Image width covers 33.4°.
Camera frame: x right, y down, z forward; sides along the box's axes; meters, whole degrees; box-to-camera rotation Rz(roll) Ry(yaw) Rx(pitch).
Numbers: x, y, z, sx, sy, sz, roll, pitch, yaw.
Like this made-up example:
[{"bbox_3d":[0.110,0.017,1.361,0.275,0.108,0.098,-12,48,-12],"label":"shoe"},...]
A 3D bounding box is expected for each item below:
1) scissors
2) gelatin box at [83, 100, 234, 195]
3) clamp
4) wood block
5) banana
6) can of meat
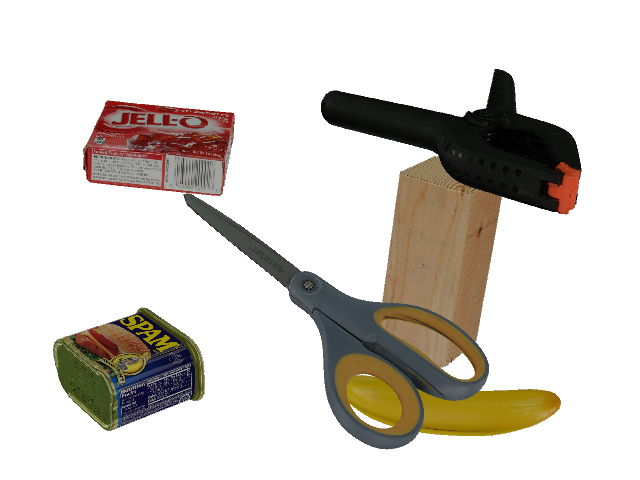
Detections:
[{"bbox_3d":[-0.009,0.044,0.575,0.202,0.096,0.016,24,-39,12],"label":"scissors"},{"bbox_3d":[-0.104,-0.062,0.697,0.089,0.030,0.073,6,30,-2],"label":"gelatin box"},{"bbox_3d":[0.103,-0.073,0.748,0.164,0.036,0.210,-8,29,-16],"label":"clamp"},{"bbox_3d":[0.133,0.023,1.191,0.090,0.206,0.090,19,25,28],"label":"wood block"},{"bbox_3d":[0.104,0.133,0.885,0.198,0.037,0.069,8,30,3],"label":"banana"},{"bbox_3d":[-0.157,0.104,0.868,0.083,0.057,0.102,-18,30,-36],"label":"can of meat"}]
